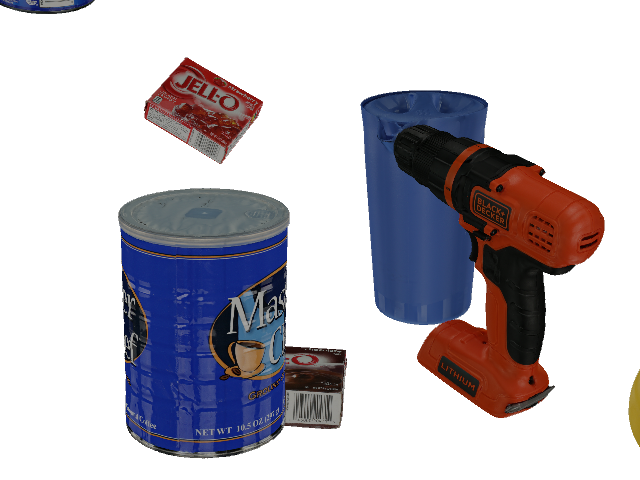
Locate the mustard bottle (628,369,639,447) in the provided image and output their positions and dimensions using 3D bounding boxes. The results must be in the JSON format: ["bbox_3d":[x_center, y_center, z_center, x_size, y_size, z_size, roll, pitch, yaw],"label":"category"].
[{"bbox_3d":[0.217,0.102,0.565,0.096,0.058,0.191,-3,36,1],"label":"mustard bottle"}]

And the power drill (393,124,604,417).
[{"bbox_3d":[0.115,0.021,0.782,0.057,0.188,0.185,-20,36,-31],"label":"power drill"}]

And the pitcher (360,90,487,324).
[{"bbox_3d":[0.118,-0.040,1.167,0.149,0.243,0.145,-6,21,-12],"label":"pitcher"}]

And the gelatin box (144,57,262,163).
[{"bbox_3d":[-0.111,-0.125,1.012,0.089,0.073,0.030,31,-37,3],"label":"gelatin box"}]

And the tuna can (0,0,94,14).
[{"bbox_3d":[-0.207,-0.201,0.792,0.086,0.034,0.086,6,36,-4],"label":"tuna can"}]

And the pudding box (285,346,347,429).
[{"bbox_3d":[-0.035,0.122,0.914,0.113,0.039,0.090,5,19,2],"label":"pudding box"}]

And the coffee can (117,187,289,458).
[{"bbox_3d":[-0.071,0.048,0.663,0.103,0.140,0.103,1,18,-1],"label":"coffee can"}]
